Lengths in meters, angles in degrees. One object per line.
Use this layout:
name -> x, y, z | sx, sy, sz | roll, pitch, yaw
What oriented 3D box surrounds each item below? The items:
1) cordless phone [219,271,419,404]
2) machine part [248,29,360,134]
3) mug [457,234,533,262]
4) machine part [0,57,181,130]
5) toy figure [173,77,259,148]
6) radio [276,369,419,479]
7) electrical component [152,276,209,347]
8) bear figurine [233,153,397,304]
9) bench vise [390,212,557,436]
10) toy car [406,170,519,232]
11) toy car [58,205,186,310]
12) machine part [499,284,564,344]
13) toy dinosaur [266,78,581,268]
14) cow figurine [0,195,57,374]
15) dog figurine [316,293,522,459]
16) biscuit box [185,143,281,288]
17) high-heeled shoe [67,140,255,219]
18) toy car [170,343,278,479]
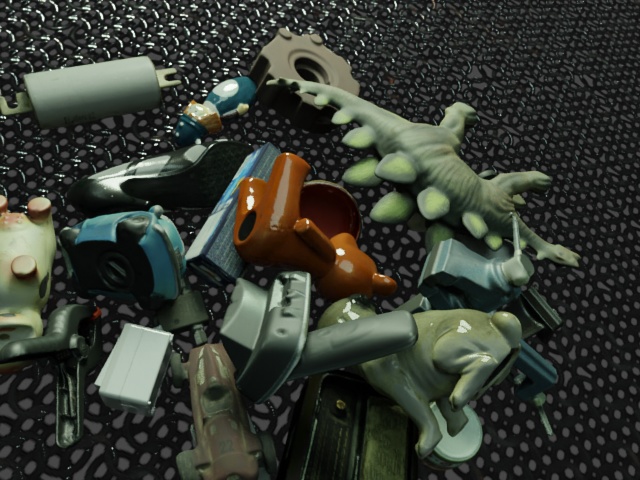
cordless phone -> 0.002, 0.080, 0.548 | 0.184, 0.088, 0.147 | -14, 24, 8
machine part -> -0.020, -0.250, 0.844 | 0.179, 0.056, 0.179 | 16, 52, -22
mug -> 0.223, 0.033, 0.756 | 0.109, 0.080, 0.107 | -38, 63, -25
machine part -> -0.317, -0.208, 0.759 | 0.243, 0.079, 0.079 | -18, 66, -23
toy figure -> -0.159, -0.192, 0.802 | 0.154, 0.064, 0.057 | -43, 121, -30
radio -> 0.025, 0.240, 0.539 | 0.131, 0.073, 0.230 | 19, 33, -1
electrical component -> -0.171, 0.091, 0.654 | 0.063, 0.021, 0.094 | -15, 66, -21
bear figurine -> -0.002, 0.002, 0.655 | 0.195, 0.120, 0.132 | 22, 62, -29
bench vise -> 0.198, 0.112, 0.639 | 0.240, 0.223, 0.129 | 40, 30, -9
toy car -> 0.213, -0.058, 0.816 | 0.202, 0.056, 0.073 | -9, 56, -20
toy car -> -0.221, 0.015, 0.640 | 0.162, 0.109, 0.103 | -1, 21, 22
machine part -> 0.272, 0.116, 0.739 | 0.139, 0.039, 0.084 | -21, 73, -25
toy dinosaur -> 0.139, -0.103, 0.729 | 0.472, 0.105, 0.198 | 40, 55, 16
cow figurine -> -0.335, 0.057, 0.588 | 0.085, 0.127, 0.195 | -3, 47, -16
dog figurine -> 0.092, 0.097, 0.560 | 0.191, 0.121, 0.172 | 43, 103, 29
biscuit box -> -0.101, -0.036, 0.710 | 0.062, 0.059, 0.203 | 42, 54, -25
high-heeled shoe -> -0.212, -0.087, 0.739 | 0.145, 0.086, 0.249 | 10, 28, 32
toy car -> -0.105, 0.168, 0.551 | 0.089, 0.053, 0.202 | -10, 33, -13
